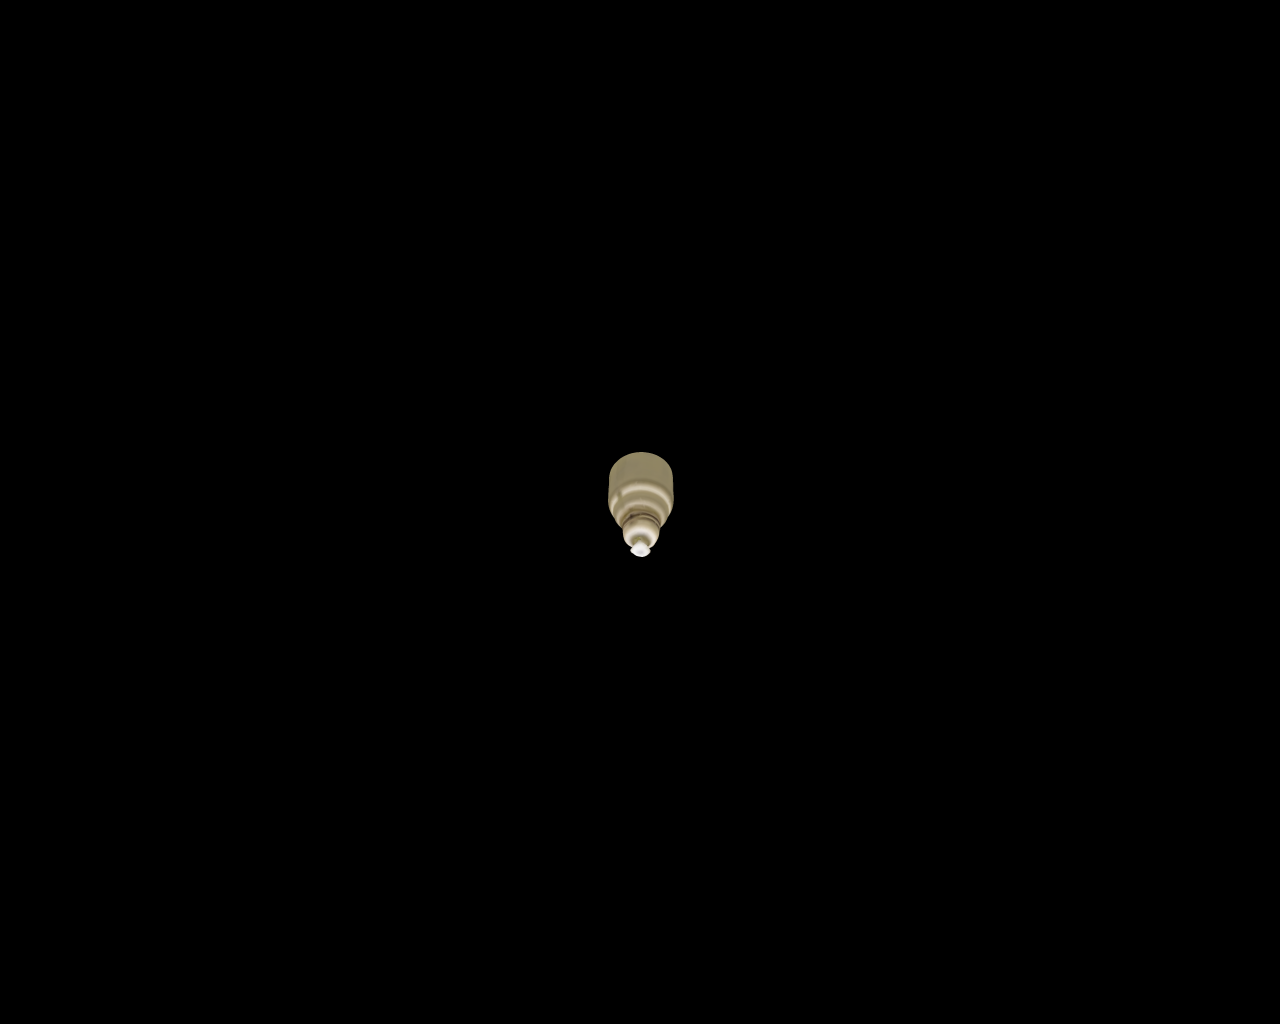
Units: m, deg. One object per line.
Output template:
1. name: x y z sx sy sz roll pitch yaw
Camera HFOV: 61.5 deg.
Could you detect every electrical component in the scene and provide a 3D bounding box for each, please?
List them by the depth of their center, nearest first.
1. electrical component: 0.001 -0.003 0.650 0.040 0.040 0.078 0 41 0
